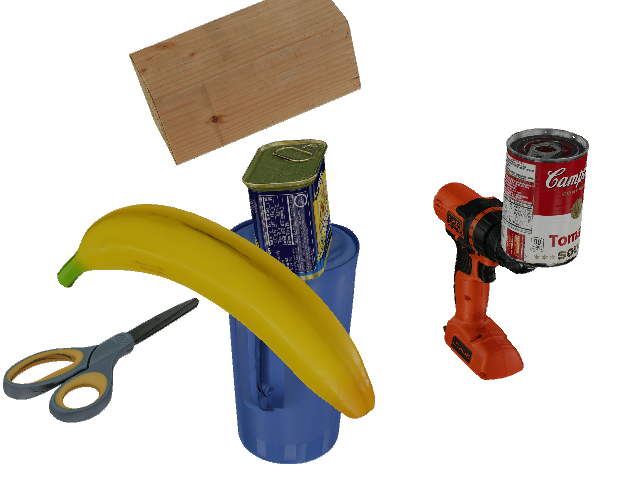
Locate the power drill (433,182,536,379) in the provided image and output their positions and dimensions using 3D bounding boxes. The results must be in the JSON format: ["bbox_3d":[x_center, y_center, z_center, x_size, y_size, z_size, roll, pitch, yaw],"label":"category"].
[{"bbox_3d":[0.177,0.047,1.117,0.057,0.188,0.184,-10,25,-15],"label":"power drill"}]

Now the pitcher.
[{"bbox_3d":[-0.036,0.108,1.081,0.149,0.243,0.145,-10,29,-22],"label":"pitcher"}]

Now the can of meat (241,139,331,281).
[{"bbox_3d":[-0.023,-0.024,0.845,0.057,0.084,0.102,-3,23,9],"label":"can of meat"}]

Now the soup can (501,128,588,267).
[{"bbox_3d":[0.191,-0.036,0.915,0.068,0.102,0.068,-2,27,1],"label":"soup can"}]

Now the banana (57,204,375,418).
[{"bbox_3d":[-0.053,0.026,0.567,0.198,0.070,0.037,23,37,20],"label":"banana"}]

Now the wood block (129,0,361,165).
[{"bbox_3d":[-0.074,-0.171,1.081,0.206,0.091,0.090,-23,47,-8],"label":"wood block"}]

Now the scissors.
[{"bbox_3d":[-0.165,0.100,0.902,0.201,0.016,0.096,-17,38,-34],"label":"scissors"}]
